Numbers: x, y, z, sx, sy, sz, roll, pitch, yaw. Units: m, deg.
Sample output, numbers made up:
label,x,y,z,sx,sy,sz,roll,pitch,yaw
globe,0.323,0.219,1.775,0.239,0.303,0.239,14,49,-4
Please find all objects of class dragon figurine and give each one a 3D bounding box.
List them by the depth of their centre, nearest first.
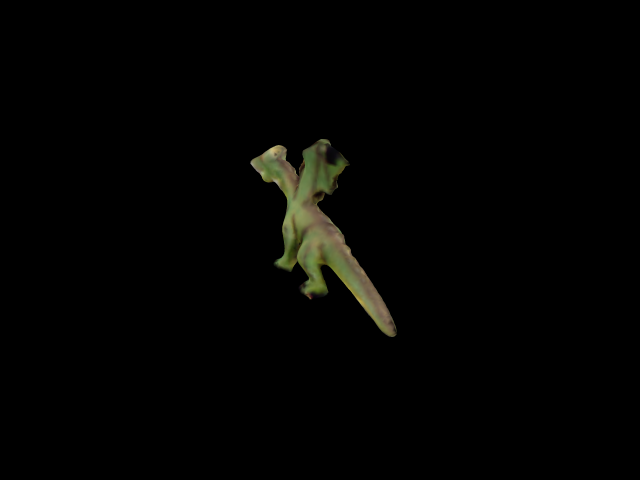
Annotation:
label,x,y,z,sx,sy,sz,roll,pitch,yaw
dragon figurine,0.003,-0.043,0.850,0.123,0.237,0.416,-20,36,-30
